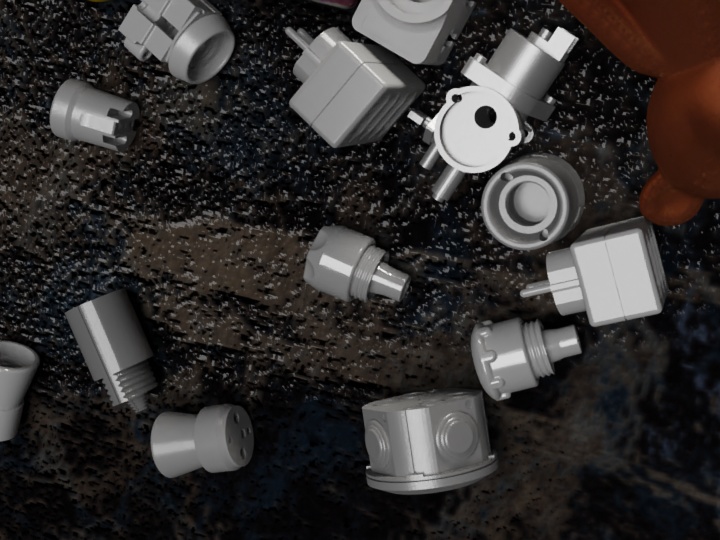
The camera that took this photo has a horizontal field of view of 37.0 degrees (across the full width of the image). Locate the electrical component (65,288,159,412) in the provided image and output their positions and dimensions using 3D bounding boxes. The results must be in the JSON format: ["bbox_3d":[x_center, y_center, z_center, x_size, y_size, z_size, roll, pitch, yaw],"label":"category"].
[{"bbox_3d":[-0.164,0.058,0.729,0.043,0.043,0.081,-23,91,21],"label":"electrical component"}]

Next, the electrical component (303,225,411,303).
[{"bbox_3d":[0.000,0.000,0.663,0.062,0.043,0.043,22,105,13],"label":"electrical component"}]

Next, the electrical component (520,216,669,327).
[{"bbox_3d":[0.129,0.004,0.607,0.077,0.066,0.047,-14,94,21],"label":"electrical component"}]

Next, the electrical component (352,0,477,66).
[{"bbox_3d":[0.040,-0.167,0.614,0.050,0.056,0.089,32,108,11],"label":"electrical component"}]

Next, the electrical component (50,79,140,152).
[{"bbox_3d":[-0.174,-0.101,0.709,0.046,0.040,0.040,18,105,9],"label":"electrical component"}]

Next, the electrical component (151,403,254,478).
[{"bbox_3d":[-0.105,0.114,0.717,0.055,0.045,0.045,-10,96,20],"label":"electrical component"}]

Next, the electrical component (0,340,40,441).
[{"bbox_3d":[-0.257,0.089,0.768,0.044,0.044,0.065,23,110,14],"label":"electrical component"}]

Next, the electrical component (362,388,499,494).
[{"bbox_3d":[0.041,0.102,0.648,0.080,0.080,0.051,-8,91,20],"label":"electrical component"}]

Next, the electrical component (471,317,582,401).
[{"bbox_3d":[0.099,0.048,0.638,0.062,0.048,0.048,-16,94,13],"label":"electrical component"}]

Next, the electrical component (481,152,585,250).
[{"bbox_3d":[0.099,-0.039,0.620,0.055,0.047,0.055,3,100,18],"label":"electrical component"}]

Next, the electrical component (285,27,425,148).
[{"bbox_3d":[-0.013,-0.115,0.626,0.076,0.083,0.047,45,110,7],"label":"electrical component"}]

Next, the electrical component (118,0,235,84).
[{"bbox_3d":[-0.112,-0.150,0.676,0.055,0.048,0.066,43,110,15],"label":"electrical component"}]
